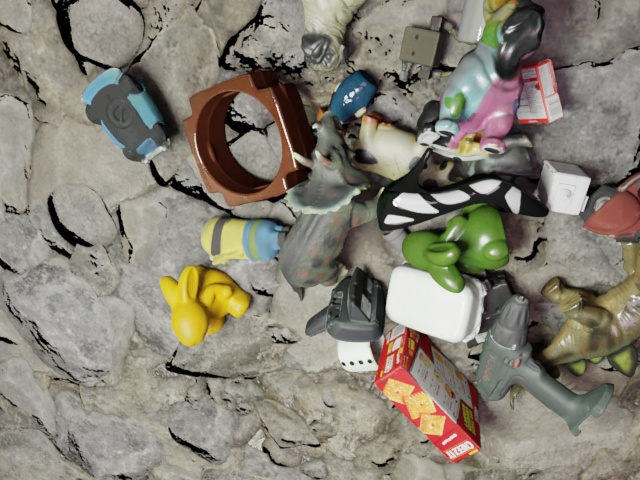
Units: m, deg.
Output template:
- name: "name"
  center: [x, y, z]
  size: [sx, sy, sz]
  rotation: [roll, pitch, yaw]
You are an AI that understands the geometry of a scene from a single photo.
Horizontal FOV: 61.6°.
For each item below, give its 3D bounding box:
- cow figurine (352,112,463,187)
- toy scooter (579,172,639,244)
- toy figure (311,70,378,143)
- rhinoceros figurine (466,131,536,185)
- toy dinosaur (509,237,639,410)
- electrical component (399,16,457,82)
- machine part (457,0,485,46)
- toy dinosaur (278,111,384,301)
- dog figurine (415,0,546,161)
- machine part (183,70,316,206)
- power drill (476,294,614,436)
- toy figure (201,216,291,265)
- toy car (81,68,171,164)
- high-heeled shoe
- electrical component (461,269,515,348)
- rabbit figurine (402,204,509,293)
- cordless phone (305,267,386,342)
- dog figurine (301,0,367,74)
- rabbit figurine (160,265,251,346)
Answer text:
- name: "cow figurine"
  center: [0.145, -0.120, 0.889]
  size: [0.195, 0.085, 0.127]
  rotation: [24, 117, 6]
- name: "toy scooter"
  center: [0.507, -0.056, 0.827]
  size: [0.184, 0.075, 0.135]
  rotation: [-46, 75, 20]
- name: "toy figure"
  center: [0.032, -0.209, 0.893]
  size: [0.057, 0.064, 0.154]
  rotation: [19, 128, -38]
- name: "rhinoceros figurine"
  center: [0.279, -0.139, 0.858]
  size: [0.112, 0.073, 0.190]
  rotation: [-31, 102, 21]
- name: "toy dinosaur"
  center: [0.481, 0.143, 0.915]
  size: [0.198, 0.105, 0.471]
  rotation: [43, 119, -11]
- name: "electrical component"
  center: [0.169, -0.296, 0.837]
  size: [0.078, 0.045, 0.102]
  rotation: [20, 115, 35]
- name: "machine part"
  center: [0.251, -0.366, 0.768]
  size: [0.079, 0.079, 0.243]
  rotation: [12, 115, 8]
- name: "toy dinosaur"
  center: [-0.007, -0.002, 0.892]
  size: [0.131, 0.192, 0.404]
  rotation: [42, 127, 28]
- name: "dog figurine"
  center: [0.228, -0.228, 0.746]
  size: [0.108, 0.191, 0.219]
  rotation: [21, 90, -8]
- name: "machine part"
  center: [-0.116, -0.168, 0.904]
  size: [0.201, 0.087, 0.201]
  rotation: [-11, 106, 32]
- name: "power drill"
  center: [0.368, 0.218, 0.894]
  size: [0.207, 0.086, 0.231]
  rotation: [28, 133, 17]
- name: "toy figure"
  center: [-0.135, -0.003, 1.003]
  size: [0.180, 0.082, 0.089]
  rotation: [-4, 92, 22]
- name: "toy car"
  center: [-0.323, -0.220, 0.942]
  size: [0.109, 0.103, 0.161]
  rotation: [-33, 106, 19]
- name: "high-heeled shoe"
  center: [0.214, -0.039, 0.812]
  size: [0.249, 0.086, 0.145]
  rotation: [23, 104, -7]
- name: "electrical component"
  center: [0.295, 0.115, 0.968]
  size: [0.115, 0.058, 0.134]
  rotation: [-21, 106, 18]
- name: "rabbit figurine"
  center: [0.221, 0.020, 0.893]
  size: [0.170, 0.159, 0.121]
  rotation: [-11, 118, 16]
- name: "cordless phone"
  center: [0.030, 0.149, 0.994]
  size: [0.184, 0.147, 0.088]
  rotation: [-36, 112, 28]
- name: "dog figurine"
  center: [0.045, -0.361, 0.817]
  size: [0.172, 0.121, 0.190]
  rotation: [-2, 126, 17]
- name: "rabbit figurine"
  center: [-0.227, 0.124, 1.025]
  size: [0.122, 0.173, 0.162]
  rotation: [-20, 111, 23]
